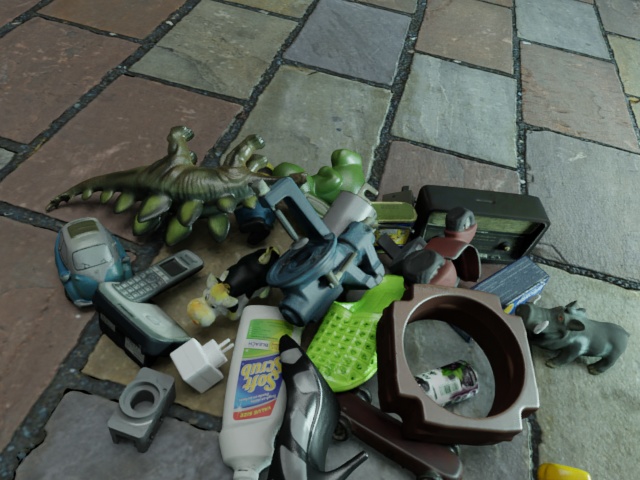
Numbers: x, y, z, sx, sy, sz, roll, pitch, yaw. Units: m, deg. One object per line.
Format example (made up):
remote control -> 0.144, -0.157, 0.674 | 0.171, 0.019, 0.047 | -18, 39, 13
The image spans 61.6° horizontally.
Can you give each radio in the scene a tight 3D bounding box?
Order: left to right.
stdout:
radio -> 0.286, -0.024, 0.994 | 0.230, 0.131, 0.073 | 6, 46, -6

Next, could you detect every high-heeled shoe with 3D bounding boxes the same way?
high-heeled shoe -> -0.042, 0.232, 0.664 | 0.145, 0.086, 0.249 | -33, 39, -6

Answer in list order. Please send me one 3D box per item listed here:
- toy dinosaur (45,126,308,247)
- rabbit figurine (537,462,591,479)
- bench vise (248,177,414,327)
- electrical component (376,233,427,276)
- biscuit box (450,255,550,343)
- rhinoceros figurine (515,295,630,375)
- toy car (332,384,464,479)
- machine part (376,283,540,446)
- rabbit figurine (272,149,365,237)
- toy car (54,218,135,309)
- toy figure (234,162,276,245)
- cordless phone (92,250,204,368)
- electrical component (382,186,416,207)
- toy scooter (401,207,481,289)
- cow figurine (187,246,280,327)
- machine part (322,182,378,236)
toy dinosaur -> -0.248, -0.094, 0.929 | 0.472, 0.105, 0.198 | 2, 58, 16
rabbit figurine -> 0.239, 0.358, 0.648 | 0.173, 0.121, 0.162 | 5, 54, 12
bench vise -> -0.007, -0.002, 0.788 | 0.223, 0.240, 0.129 | -43, 21, -19
electrical component -> 0.158, 0.031, 0.944 | 0.119, 0.048, 0.075 | 50, 50, -3
biscuit box -> 0.309, 0.099, 0.929 | 0.203, 0.059, 0.063 | -24, 54, -29
rhinoceros figurine -> 0.401, 0.150, 0.863 | 0.190, 0.112, 0.073 | 16, 47, -7
toy car -> 0.095, 0.269, 0.725 | 0.202, 0.053, 0.089 | 25, 33, 16
machine part -> 0.181, 0.169, 0.736 | 0.201, 0.087, 0.201 | 7, 55, -9
rabbit figurine -> -0.011, -0.086, 1.010 | 0.170, 0.121, 0.159 | 6, 66, -26
toy car -> -0.361, 0.018, 0.846 | 0.109, 0.102, 0.162 | -17, 54, -26
toy figure -> -0.118, -0.076, 1.000 | 0.089, 0.082, 0.180 | -5, 46, -10
cordless phone -> -0.229, 0.093, 0.815 | 0.147, 0.088, 0.184 | 34, 45, 21
electrical component -> 0.165, -0.063, 1.072 | 0.078, 0.045, 0.102 | -14, 41, 15
toy scooter -> 0.213, 0.046, 0.891 | 0.075, 0.135, 0.184 | 16, 55, 47
cow figurine -> -0.124, 0.069, 0.821 | 0.068, 0.098, 0.167 | 46, 38, 7
machine part -> 0.021, 0.004, 0.903 | 0.079, 0.079, 0.243 | 30, 79, 18
